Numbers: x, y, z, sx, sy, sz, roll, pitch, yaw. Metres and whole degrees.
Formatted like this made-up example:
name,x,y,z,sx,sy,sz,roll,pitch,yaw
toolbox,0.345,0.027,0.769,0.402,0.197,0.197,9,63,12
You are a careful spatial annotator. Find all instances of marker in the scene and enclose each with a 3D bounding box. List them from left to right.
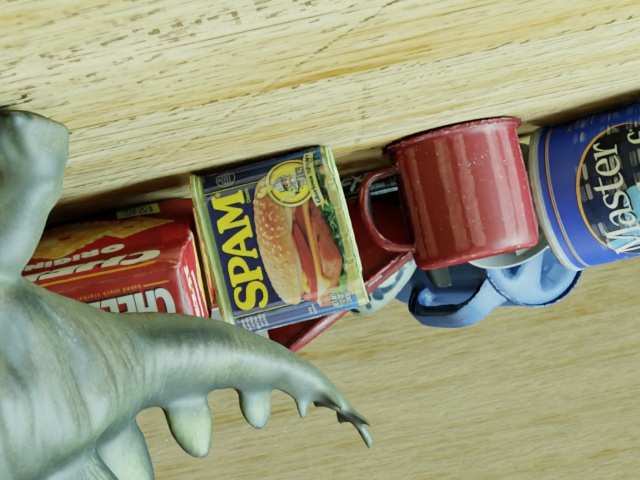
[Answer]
name,x,y,z,sx,sy,sz,roll,pitch,yaw
marker,0.031,-0.040,0.779,0.121,0.020,0.020,-13,176,9

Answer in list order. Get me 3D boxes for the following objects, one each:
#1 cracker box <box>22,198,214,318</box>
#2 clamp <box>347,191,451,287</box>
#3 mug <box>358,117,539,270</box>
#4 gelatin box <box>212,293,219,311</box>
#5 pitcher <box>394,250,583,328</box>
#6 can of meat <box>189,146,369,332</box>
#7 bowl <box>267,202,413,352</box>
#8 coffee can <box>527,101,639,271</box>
name,x,y,z,sx,sy,sz,roll,pitch,yaw
cracker box,-0.148,0.036,0.619,0.164,0.072,0.214,-13,-169,-2
clamp,0.094,-0.010,0.919,0.209,0.036,0.165,-3,141,-41
mug,0.082,-0.025,0.685,0.117,0.081,0.093,-11,176,-13
gelatin box,-0.098,0.024,0.897,0.089,0.073,0.030,-11,175,-4
pitcher,0.155,0.020,1.157,0.149,0.145,0.243,-3,175,-26
can of meat,-0.022,0.001,0.630,0.084,0.102,0.057,-14,176,4
bowl,0.013,0.021,0.778,0.162,0.055,0.162,-39,174,-5
coffee can,0.222,-0.043,0.704,0.141,0.103,0.102,-15,175,30
